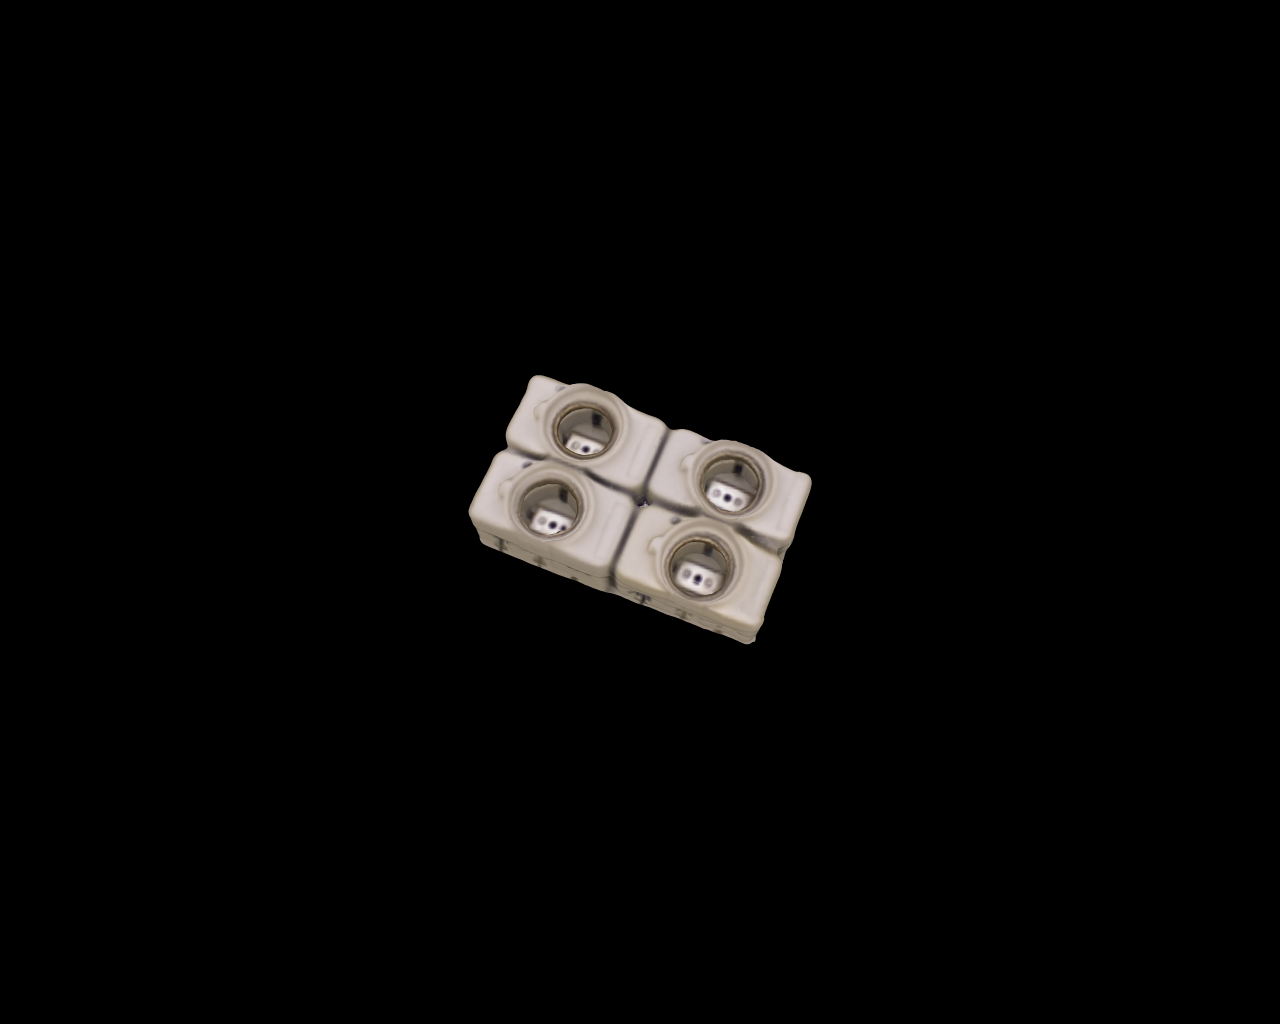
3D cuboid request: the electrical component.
[{"bbox_3d":[0.001,-0.003,0.650,0.186,0.105,0.060,21,-18,7],"label":"electrical component"}]
